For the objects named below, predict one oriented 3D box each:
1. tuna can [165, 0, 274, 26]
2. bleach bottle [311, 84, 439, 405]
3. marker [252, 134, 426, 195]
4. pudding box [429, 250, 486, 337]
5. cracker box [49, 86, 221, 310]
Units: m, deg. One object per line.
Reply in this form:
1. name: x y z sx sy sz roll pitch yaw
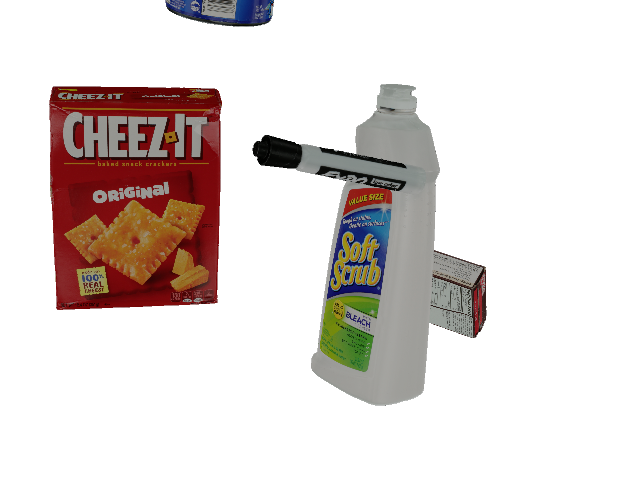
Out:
1. tuna can: -0.078 -0.193 0.832 0.086 0.034 0.086 8 23 -3
2. bleach bottle: 0.047 0.000 0.861 0.067 0.251 0.103 -8 20 -36
3. marker: 0.013 -0.047 0.670 0.120 0.020 0.020 9 -5 -30
4. pudding box: 0.126 0.052 1.178 0.114 0.039 0.090 17 -38 23
5. cracker box: -0.182 -0.040 1.057 0.164 0.214 0.072 -1 21 -11
